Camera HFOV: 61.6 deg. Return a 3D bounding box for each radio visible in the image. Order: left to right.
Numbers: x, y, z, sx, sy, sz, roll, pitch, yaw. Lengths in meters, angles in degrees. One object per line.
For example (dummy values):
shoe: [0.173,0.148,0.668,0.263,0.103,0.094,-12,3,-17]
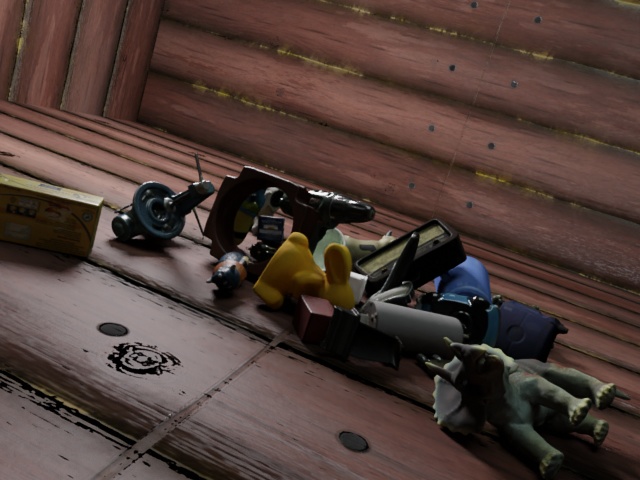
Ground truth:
radio: [0.201,0.047,1.197,0.073,0.230,0.131,61,-3,-23]

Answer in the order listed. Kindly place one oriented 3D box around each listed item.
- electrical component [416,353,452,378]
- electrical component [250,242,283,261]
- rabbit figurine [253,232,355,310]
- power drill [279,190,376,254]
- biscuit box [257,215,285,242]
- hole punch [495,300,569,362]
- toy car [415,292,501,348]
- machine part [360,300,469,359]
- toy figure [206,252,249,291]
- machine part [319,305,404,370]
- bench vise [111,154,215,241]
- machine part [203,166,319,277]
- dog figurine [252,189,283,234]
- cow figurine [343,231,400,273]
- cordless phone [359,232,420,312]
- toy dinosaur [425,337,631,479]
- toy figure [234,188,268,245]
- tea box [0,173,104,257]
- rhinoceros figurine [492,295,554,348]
electrical component: [0.202,0.212,0.870,0.063,0.021,0.094,9,15,-33]
electrical component: [-0.113,0.025,1.231,0.102,0.045,0.078,7,17,-43]
rabbit figurine: [-0.006,0.075,0.959,0.173,0.162,0.122,38,3,11]
power drill: [-0.002,-0.003,1.136,0.232,0.207,0.086,22,18,35]
biscuit box: [-0.119,-0.028,1.334,0.063,0.059,0.203,5,2,-3]
hole punch: [0.389,0.189,1.050,0.092,0.115,0.142,-7,25,-45]
toy car: [0.262,0.163,1.041,0.162,0.109,0.102,9,-15,17]
machine part: [0.157,0.156,0.931,0.243,0.079,0.079,14,12,-16]
toy figure: [-0.160,0.057,0.964,0.058,0.064,0.154,33,9,-8]
machine part: [0.070,0.156,0.837,0.139,0.084,0.039,25,-16,-21]
bench vise: [-0.291,-0.069,1.086,0.241,0.129,0.223,-23,-5,35]
machine part: [-0.118,-0.033,1.090,0.201,0.201,0.087,21,2,20]
dog figurine: [-0.177,-0.115,1.510,0.121,0.172,0.191,22,12,-46]
cow figurine: [0.120,0.033,1.339,0.195,0.127,0.086,11,16,-17]
cordless phone: [0.152,0.075,1.041,0.089,0.184,0.146,24,12,12]
toy dinosaur: [0.299,0.220,0.773,0.192,0.131,0.404,28,9,41]
toy figure: [-0.180,-0.066,1.228,0.089,0.180,0.082,40,11,4]
tea box: [-0.460,-0.041,0.893,0.169,0.098,0.068,15,12,-19]
rhinoceros figurine: [0.470,0.192,1.266,0.112,0.073,0.190,1,19,-23]
